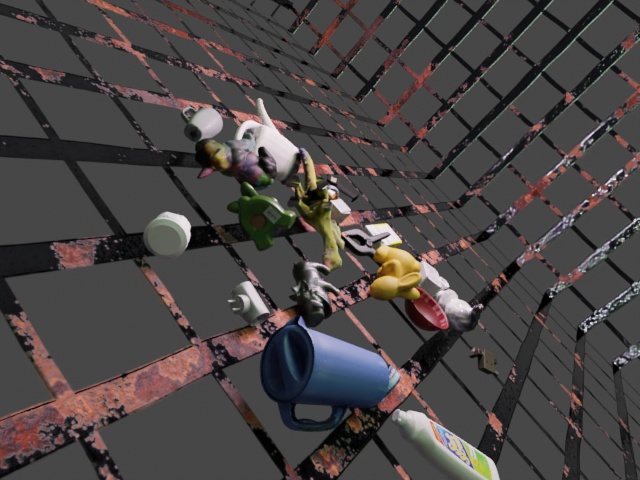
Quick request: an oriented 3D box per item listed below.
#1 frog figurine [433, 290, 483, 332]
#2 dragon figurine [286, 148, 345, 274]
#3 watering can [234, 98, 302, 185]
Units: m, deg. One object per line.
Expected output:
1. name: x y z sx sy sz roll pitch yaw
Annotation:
1. frog figurine: 0.441 0.231 1.692 0.160 0.121 0.138 14 18 30
2. dragon figurine: 0.004 -0.074 1.479 0.420 0.122 0.238 -94 162 -48
3. watering can: -0.152 -0.303 1.601 0.222 0.102 0.356 33 40 -20
